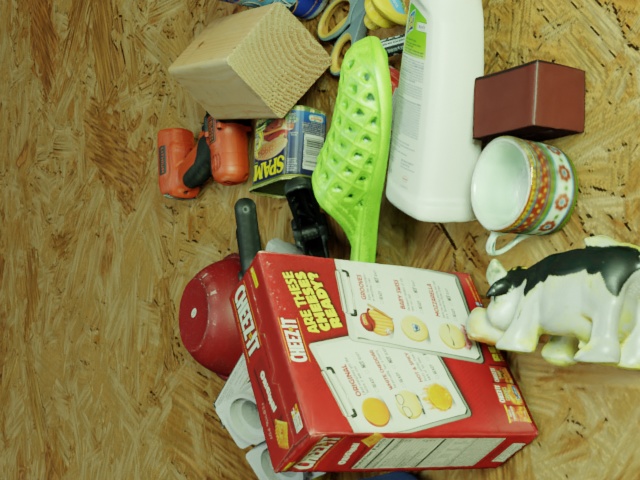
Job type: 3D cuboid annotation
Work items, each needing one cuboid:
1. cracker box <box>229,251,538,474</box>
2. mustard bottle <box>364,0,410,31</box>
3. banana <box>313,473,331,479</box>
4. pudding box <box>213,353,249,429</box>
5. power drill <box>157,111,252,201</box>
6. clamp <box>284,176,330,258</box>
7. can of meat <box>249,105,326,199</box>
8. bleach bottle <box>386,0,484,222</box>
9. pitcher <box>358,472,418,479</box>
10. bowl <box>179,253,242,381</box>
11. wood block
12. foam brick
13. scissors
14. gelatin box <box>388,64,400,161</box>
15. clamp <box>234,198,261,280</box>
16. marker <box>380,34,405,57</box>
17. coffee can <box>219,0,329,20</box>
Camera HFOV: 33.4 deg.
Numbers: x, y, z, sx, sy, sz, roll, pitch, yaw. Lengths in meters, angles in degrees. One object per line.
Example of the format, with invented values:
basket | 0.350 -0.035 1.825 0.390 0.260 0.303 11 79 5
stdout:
cracker box | 0.048 0.100 0.852 0.072 0.213 0.164 -55 41 40
mustard bottle | 0.096 -0.253 0.981 0.192 0.058 0.096 -40 66 51
banana | 0.022 0.178 1.068 0.070 0.037 0.198 36 121 29
pudding box | -0.052 0.155 1.140 0.114 0.089 0.039 -61 39 36
power drill | -0.153 -0.141 1.395 0.188 0.057 0.184 -28 62 56
clamp | -0.007 0.001 1.078 0.210 0.036 0.164 -97 -5 -77
can of meat | -0.034 -0.097 1.186 0.102 0.057 0.084 -13 71 58
bleach bottle | 0.104 -0.148 0.901 0.103 0.068 0.251 -137 48 -66
pitcher | -0.028 0.276 0.927 0.149 0.242 0.145 126 137 -51
bowl | -0.133 0.094 1.325 0.162 0.055 0.162 -16 71 58
wood block | -0.084 -0.198 1.206 0.090 0.090 0.206 -50 23 -12
foam brick | 0.165 -0.107 0.846 0.078 0.052 0.051 -7 79 61
scissors | 0.053 -0.231 1.096 0.202 0.016 0.096 -16 74 59
gelatin box | 0.056 -0.129 1.062 0.073 0.030 0.089 53 130 51
clamp | -0.077 0.043 1.243 0.120 0.039 0.171 81 -177 -84
marker | 0.082 -0.187 1.010 0.121 0.020 0.020 -6 80 45
coffee can | -0.065 -0.309 1.189 0.103 0.140 0.103 -15 72 58
